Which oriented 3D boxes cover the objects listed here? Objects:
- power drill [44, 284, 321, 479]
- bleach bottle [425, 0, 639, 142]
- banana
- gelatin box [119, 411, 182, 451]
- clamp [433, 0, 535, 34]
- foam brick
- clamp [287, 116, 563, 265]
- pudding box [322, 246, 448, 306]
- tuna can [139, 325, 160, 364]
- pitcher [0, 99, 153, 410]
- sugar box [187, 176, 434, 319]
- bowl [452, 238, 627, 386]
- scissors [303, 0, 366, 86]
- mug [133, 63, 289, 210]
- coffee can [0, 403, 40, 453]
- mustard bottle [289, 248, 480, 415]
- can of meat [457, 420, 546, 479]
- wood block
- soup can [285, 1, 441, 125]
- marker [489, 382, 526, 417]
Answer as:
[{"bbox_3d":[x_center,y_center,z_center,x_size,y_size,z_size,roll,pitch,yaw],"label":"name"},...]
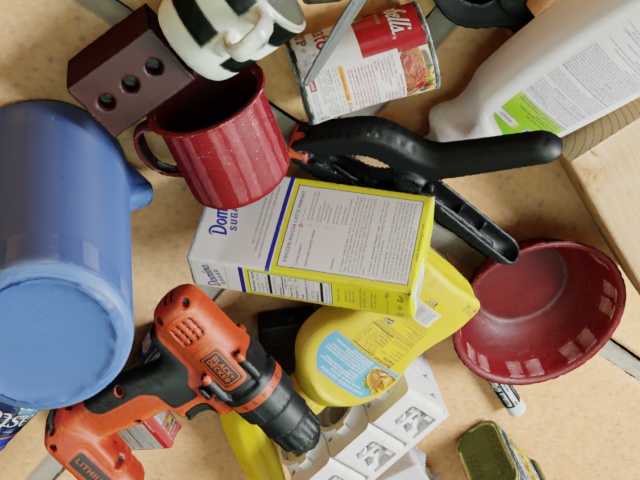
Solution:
[{"bbox_3d":[-0.116,0.145,0.878,0.188,0.057,0.184,-36,111,12],"label":"power drill"},{"bbox_3d":[0.167,-0.122,0.804,0.251,0.068,0.102,-30,128,34],"label":"bleach bottle"},{"bbox_3d":[-0.060,0.188,0.995,0.037,0.070,0.198,-37,134,-21],"label":"banana"},{"bbox_3d":[-0.180,0.155,0.953,0.089,0.030,0.073,-8,130,29],"label":"gelatin box"},{"bbox_3d":[0.146,-0.182,0.807,0.171,0.039,0.120,5,124,-11],"label":"clamp"},{"bbox_3d":[-0.139,-0.123,0.777,0.078,0.051,0.053,-34,123,12],"label":"foam brick"},{"bbox_3d":[0.079,-0.057,0.829,0.210,0.036,0.165,19,148,1],"label":"clamp"},{"bbox_3d":[0.047,0.030,0.930,0.113,0.039,0.090,30,113,-30],"label":"pudding box"},{"bbox_3d":[-0.118,0.107,0.950,0.086,0.034,0.086,-6,125,-8],"label":"tuna can"},{"bbox_3d":[-0.201,0.006,0.734,0.149,0.243,0.145,-36,120,6],"label":"pitcher"},{"bbox_3d":[-0.005,0.001,0.829,0.176,0.093,0.048,8,146,12],"label":"sugar box"},{"bbox_3d":[0.190,0.054,0.966,0.162,0.055,0.162,-6,125,-8],"label":"bowl"},{"bbox_3d":[0.054,-0.199,0.751,0.016,0.096,0.202,38,119,18],"label":"scissors"},{"bbox_3d":[-0.083,-0.075,0.805,0.117,0.093,0.081,-11,132,14],"label":"mug"},{"bbox_3d":[-0.257,0.097,0.871,0.102,0.103,0.140,36,110,-30],"label":"coffee can"},{"bbox_3d":[0.036,0.086,0.903,0.096,0.058,0.192,37,108,-29],"label":"mustard bottle"},{"bbox_3d":[0.187,0.241,1.066,0.057,0.102,0.084,-36,121,12],"label":"can of meat"},{"bbox_3d":[0.272,-0.040,0.899,0.091,0.090,0.206,-33,124,10],"label":"wood block"},{"bbox_3d":[0.031,-0.131,0.798,0.102,0.068,0.068,-17,126,1],"label":"soup can"},{"bbox_3d":[0.169,0.130,1.036,0.020,0.020,0.121,-30,125,9],"label":"marker"}]
